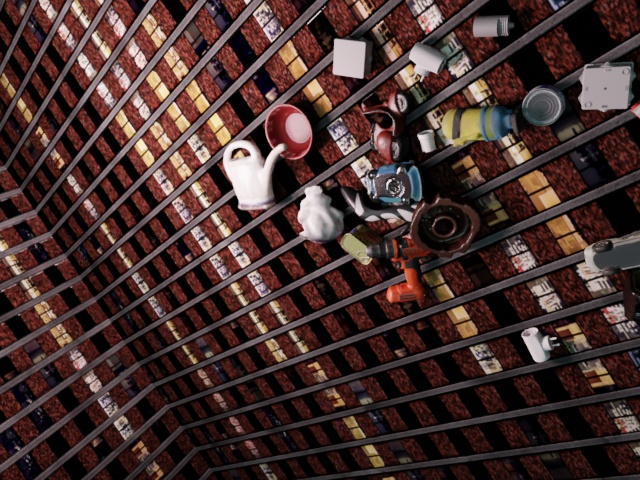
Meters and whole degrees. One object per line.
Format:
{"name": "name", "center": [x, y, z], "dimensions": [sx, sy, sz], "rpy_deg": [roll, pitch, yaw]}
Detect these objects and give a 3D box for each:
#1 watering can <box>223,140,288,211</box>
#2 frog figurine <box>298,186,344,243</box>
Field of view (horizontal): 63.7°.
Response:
{"name": "watering can", "center": [-0.189, -0.193, 1.558], "dimensions": [0.348, 0.105, 0.221], "rpy_deg": [9, 118, 51]}
{"name": "frog figurine", "center": [0.005, -0.076, 1.504], "dimensions": [0.137, 0.124, 0.157], "rpy_deg": [2, 108, -4]}
